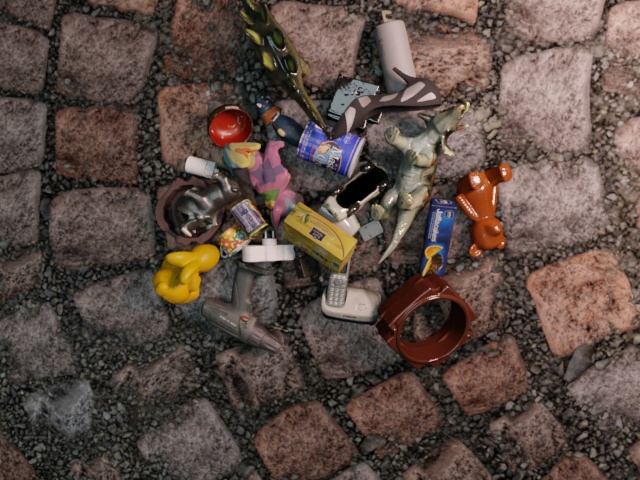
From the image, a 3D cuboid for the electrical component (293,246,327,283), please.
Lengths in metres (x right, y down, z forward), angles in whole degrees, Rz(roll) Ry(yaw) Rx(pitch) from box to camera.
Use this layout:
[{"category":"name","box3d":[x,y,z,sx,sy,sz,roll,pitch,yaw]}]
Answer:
[{"category":"electrical component","box3d":[-0.023,0.059,1.346,0.045,0.078,0.102,-12,87,42]}]

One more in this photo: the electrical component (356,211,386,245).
[{"category":"electrical component","box3d":[0.125,-0.023,1.348,0.063,0.021,0.094,-29,91,7]}]

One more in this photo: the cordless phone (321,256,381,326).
[{"category":"cordless phone","box3d":[0.084,0.112,1.334,0.147,0.088,0.184,7,86,5]}]

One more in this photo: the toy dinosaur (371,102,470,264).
[{"category":"toy dinosaur","box3d":[0.227,-0.145,1.276,0.131,0.192,0.404,33,118,38]}]

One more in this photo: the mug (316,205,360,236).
[{"category":"mug","box3d":[0.038,-0.040,1.328,0.107,0.081,0.109,42,122,4]}]

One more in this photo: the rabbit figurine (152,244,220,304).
[{"category":"rabbit figurine","box3d":[-0.332,0.068,1.337,0.173,0.162,0.122,-36,78,1]}]

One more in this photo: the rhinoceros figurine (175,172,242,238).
[{"category":"rhinoceros figurine","box3d":[-0.279,-0.084,1.311,0.190,0.073,0.112,-38,101,2]}]

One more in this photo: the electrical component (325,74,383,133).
[{"category":"electrical component","box3d":[0.091,-0.331,1.316,0.134,0.058,0.114,18,97,5]}]

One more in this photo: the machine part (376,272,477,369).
[{"category":"machine part","box3d":[0.252,0.194,1.275,0.201,0.087,0.200,-44,117,5]}]

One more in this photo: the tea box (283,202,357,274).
[{"category":"tea box","box3d":[-0.003,-0.004,1.285,0.170,0.098,0.068,35,67,10]}]

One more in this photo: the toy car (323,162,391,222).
[{"category":"toy car","box3d":[0.093,-0.119,1.294,0.202,0.056,0.073,-39,83,-30]}]

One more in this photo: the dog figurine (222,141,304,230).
[{"category":"dog figurine","box3d":[-0.139,-0.133,1.321,0.192,0.108,0.219,-5,97,-10]}]

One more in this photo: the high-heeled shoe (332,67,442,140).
[{"category":"high-heeled shoe","box3d":[0.153,-0.284,1.231,0.249,0.086,0.145,-45,80,6]}]

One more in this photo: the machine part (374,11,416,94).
[{"category":"machine part","box3d":[0.182,-0.431,1.290,0.079,0.079,0.243,-12,93,6]}]

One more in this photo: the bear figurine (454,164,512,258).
[{"category":"bear figurine","box3d":[0.392,-0.064,1.267,0.120,0.132,0.195,-13,86,-15]}]

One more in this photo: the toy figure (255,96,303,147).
[{"category":"toy figure","box3d":[-0.104,-0.295,1.333,0.154,0.064,0.058,41,107,1]}]

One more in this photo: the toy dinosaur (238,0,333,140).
[{"category":"toy dinosaur","box3d":[-0.096,-0.423,1.259,0.105,0.198,0.471,-36,88,10]}]

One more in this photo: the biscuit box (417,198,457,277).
[{"category":"biscuit box","box3d":[0.278,0.003,1.286,0.063,0.059,0.202,7,112,5]}]

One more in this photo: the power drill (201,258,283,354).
[{"category":"power drill","box3d":[-0.175,0.160,1.366,0.232,0.086,0.207,20,103,7]}]

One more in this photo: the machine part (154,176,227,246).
[{"category":"machine part","box3d":[-0.326,-0.072,1.373,0.179,0.056,0.179,0,93,4]}]
